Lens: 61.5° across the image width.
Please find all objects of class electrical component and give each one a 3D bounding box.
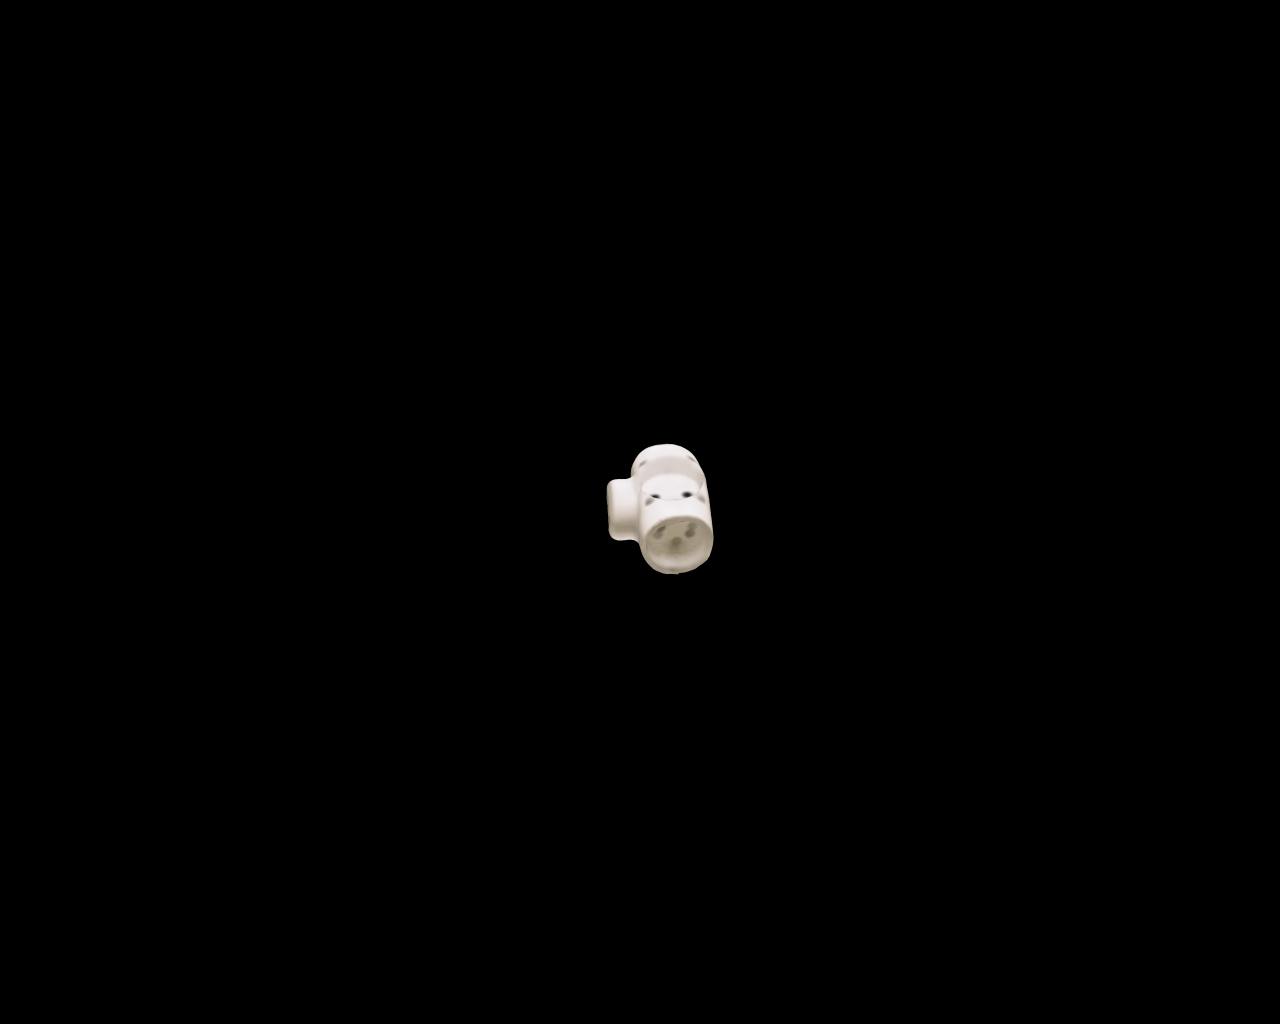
[{"bbox_3d":[0.001,-0.003,0.650,0.079,0.044,0.077,-3,37,-4],"label":"electrical component"}]
